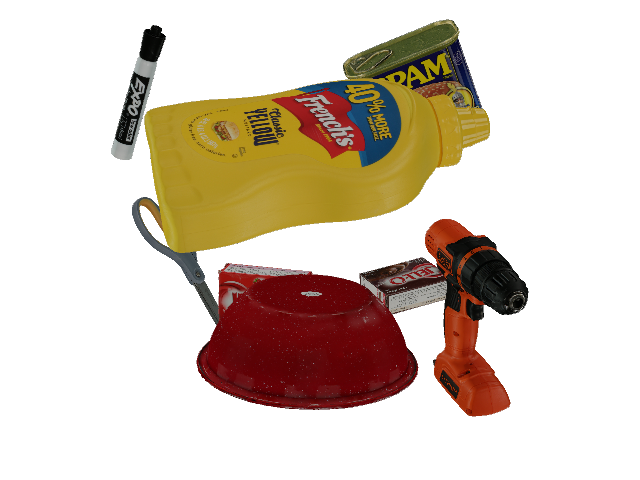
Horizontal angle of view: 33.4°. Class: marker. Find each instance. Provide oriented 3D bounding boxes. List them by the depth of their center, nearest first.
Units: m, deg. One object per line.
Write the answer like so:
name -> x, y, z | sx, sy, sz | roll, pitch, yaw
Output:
marker -> -0.155, -0.126, 0.909 | 0.020, 0.121, 0.020 | 17, 25, -8

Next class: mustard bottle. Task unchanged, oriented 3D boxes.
mustard bottle -> 0.002, -0.050, 0.599 | 0.191, 0.058, 0.096 | -10, 42, -9

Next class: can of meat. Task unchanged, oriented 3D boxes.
can of meat -> 0.081, -0.128, 0.916 | 0.102, 0.084, 0.057 | -21, 26, 6

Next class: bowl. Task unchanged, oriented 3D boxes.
bowl -> -0.008, 0.064, 0.769 | 0.162, 0.055, 0.162 | 2, 16, -1

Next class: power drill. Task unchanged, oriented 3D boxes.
power drill -> 0.166, 0.087, 1.126 | 0.057, 0.188, 0.184 | -9, 25, -14

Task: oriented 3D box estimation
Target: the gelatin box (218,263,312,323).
gelatin box -> -0.054, 0.064, 1.025 | 0.089, 0.073, 0.030 | 5, 17, 12

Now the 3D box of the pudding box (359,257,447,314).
pudding box -> 0.127, 0.067, 1.580 | 0.113, 0.039, 0.090 | -16, 24, -20

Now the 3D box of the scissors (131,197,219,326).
scissors -> -0.139, 0.024, 1.228 | 0.016, 0.201, 0.096 | -28, 16, 39
